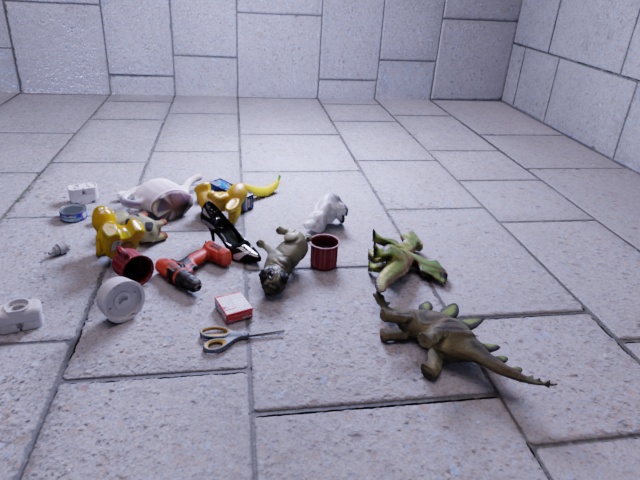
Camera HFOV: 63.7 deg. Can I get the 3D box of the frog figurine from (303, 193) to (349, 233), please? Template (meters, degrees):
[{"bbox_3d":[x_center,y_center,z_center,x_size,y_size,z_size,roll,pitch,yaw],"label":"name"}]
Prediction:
[{"bbox_3d":[0.005,-0.088,1.756,0.160,0.123,0.136,-18,0,-20],"label":"frog figurine"}]

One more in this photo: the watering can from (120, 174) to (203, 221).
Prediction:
[{"bbox_3d":[-0.529,-0.168,1.844,0.351,0.102,0.227,-22,38,-38],"label":"watering can"}]

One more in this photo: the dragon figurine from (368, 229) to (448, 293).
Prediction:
[{"bbox_3d":[0.260,0.070,1.506,0.243,0.120,0.419,11,27,-4],"label":"dragon figurine"}]
